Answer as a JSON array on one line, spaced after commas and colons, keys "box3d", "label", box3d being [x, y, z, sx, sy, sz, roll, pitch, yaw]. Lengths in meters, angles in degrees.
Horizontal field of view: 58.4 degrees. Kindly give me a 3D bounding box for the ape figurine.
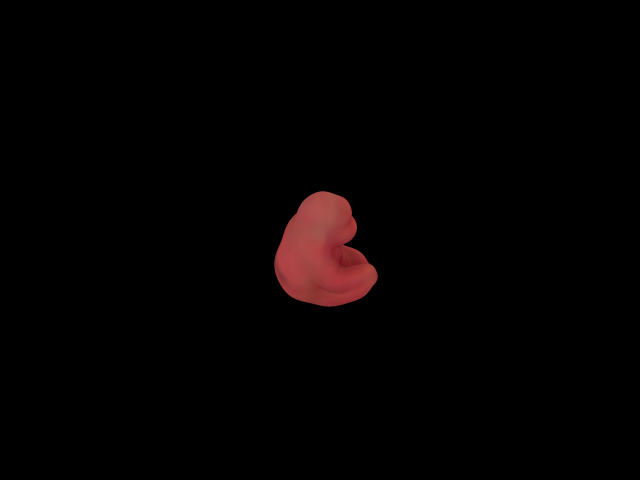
[{"box3d": [0.004, 0.001, 0.400, 0.076, 0.092, 0.077, -11, 60, -6], "label": "ape figurine"}]
